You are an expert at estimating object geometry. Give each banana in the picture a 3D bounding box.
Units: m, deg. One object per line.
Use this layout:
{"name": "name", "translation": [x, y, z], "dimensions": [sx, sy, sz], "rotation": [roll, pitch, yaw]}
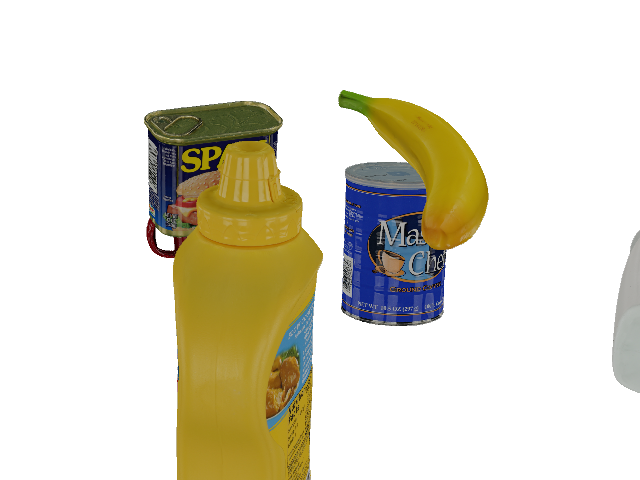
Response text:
{"name": "banana", "translation": [0.068, -0.045, 0.675], "dimensions": [0.069, 0.037, 0.198], "rotation": [-6, 30, -14]}

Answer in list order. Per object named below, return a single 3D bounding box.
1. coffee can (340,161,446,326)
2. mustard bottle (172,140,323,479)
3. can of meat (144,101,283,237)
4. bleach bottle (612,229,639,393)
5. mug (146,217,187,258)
{"name": "coffee can", "translation": [0.073, 0.001, 1.042], "dimensions": [0.103, 0.140, 0.103], "rotation": [1, 15, -1]}
{"name": "mustard bottle", "translation": [-0.030, 0.053, 0.440], "dimensions": [0.058, 0.192, 0.096], "rotation": [7, 24, 11]}
{"name": "can of meat", "translation": [-0.083, -0.055, 0.822], "dimensions": [0.101, 0.084, 0.057], "rotation": [-10, 32, -25]}
{"name": "bleach bottle", "translation": [0.266, 0.034, 0.756], "dimensions": [0.103, 0.068, 0.250], "rotation": [10, 21, 17]}
{"name": "mug", "translation": [-0.123, -0.013, 1.108], "dimensions": [0.117, 0.081, 0.093], "rotation": [-13, 32, -24]}
